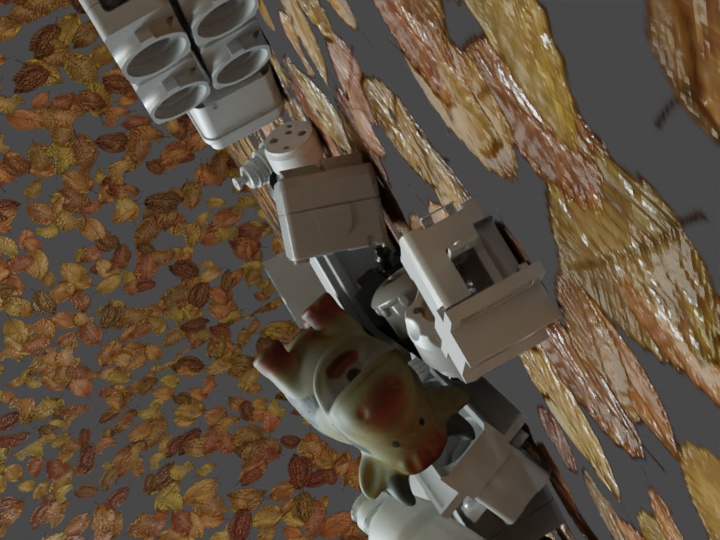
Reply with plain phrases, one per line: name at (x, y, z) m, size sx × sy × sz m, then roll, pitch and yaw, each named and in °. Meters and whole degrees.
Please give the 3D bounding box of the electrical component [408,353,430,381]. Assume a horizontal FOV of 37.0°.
electrical component at (0.063, 0.092, 0.818) m, size 0.081 × 0.043 × 0.043 m, roll 58°, pitch 175°, yaw 17°

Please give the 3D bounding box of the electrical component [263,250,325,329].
electrical component at (-0.018, 0.037, 1.044) m, size 0.150 × 0.089 × 0.061 m, roll 56°, pitch 174°, yaw 36°

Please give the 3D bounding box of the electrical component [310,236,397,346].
electrical component at (0.000, 0.000, 0.819) m, size 0.108 × 0.056 × 0.109 m, roll 60°, pitch 175°, yaw -9°

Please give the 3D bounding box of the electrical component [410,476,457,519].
electrical component at (0.081, 0.169, 0.896) m, size 0.080 × 0.080 × 0.051 m, roll 59°, pitch -179°, yaw 3°

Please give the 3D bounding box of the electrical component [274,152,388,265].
electrical component at (-0.022, -0.041, 0.705) m, size 0.096 × 0.062 × 0.061 m, roll -159°, pitch 58°, yaw -83°

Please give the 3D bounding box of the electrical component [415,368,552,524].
electrical component at (0.073, 0.114, 0.707) m, size 0.063 × 0.078 × 0.121 m, roll 38°, pitch -178°, yaw -16°

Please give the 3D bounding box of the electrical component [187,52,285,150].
electrical component at (-0.122, -0.168, 0.928) m, size 0.113 × 0.078 × 0.057 m, roll 56°, pitch 172°, yaw 32°

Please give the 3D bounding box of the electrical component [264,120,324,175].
electrical component at (-0.047, -0.085, 0.853) m, size 0.045 × 0.045 × 0.055 m, roll 54°, pitch 173°, yaw 49°

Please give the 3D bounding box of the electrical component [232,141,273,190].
electrical component at (-0.078, -0.095, 0.954) m, size 0.040 × 0.078 × 0.040 m, roll 48°, pitch 159°, yaw 25°

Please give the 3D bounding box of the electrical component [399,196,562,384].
electrical component at (0.047, 0.007, 0.447) m, size 0.063 × 0.042 × 0.081 m, roll 61°, pitch 176°, yaw 14°

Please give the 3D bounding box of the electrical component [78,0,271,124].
electrical component at (-0.130, -0.175, 0.783) m, size 0.060 × 0.105 × 0.186 m, roll 58°, pitch 176°, yaw 8°

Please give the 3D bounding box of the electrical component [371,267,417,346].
electrical component at (0.040, 0.027, 0.642) m, size 0.062 × 0.048 × 0.048 m, roll 54°, pitch 176°, yaw -8°

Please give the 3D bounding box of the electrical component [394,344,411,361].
electrical component at (0.020, 0.094, 0.893) m, size 0.100 × 0.048 × 0.100 m, roll 35°, pitch -164°, yaw 13°

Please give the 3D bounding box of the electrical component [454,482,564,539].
electrical component at (0.097, 0.161, 0.776) m, size 0.061 × 0.062 × 0.096 m, roll 60°, pitch 175°, yaw -16°

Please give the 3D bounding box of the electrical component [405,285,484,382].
electrical component at (0.052, 0.037, 0.580) m, size 0.043 × 0.043 × 0.062 m, roll 55°, pitch 176°, yaw 44°
